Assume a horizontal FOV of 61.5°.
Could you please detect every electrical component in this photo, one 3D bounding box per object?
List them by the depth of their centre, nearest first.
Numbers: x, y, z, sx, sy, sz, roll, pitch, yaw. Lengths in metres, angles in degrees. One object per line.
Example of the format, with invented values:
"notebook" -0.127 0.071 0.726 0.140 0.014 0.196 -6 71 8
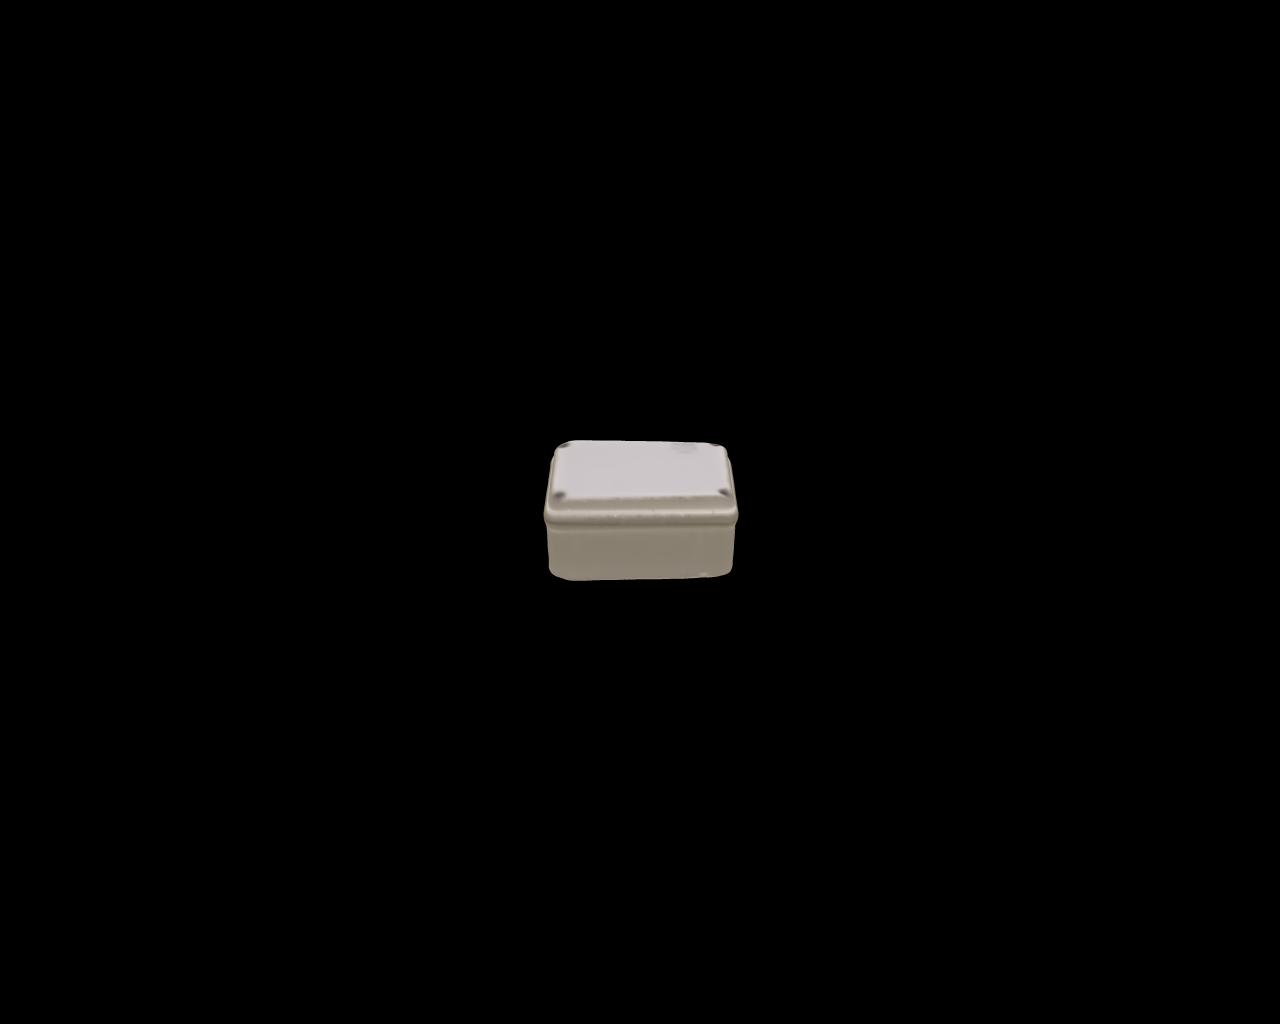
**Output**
"electrical component" 0.001 -0.003 0.650 0.113 0.057 0.078 0 32 0
